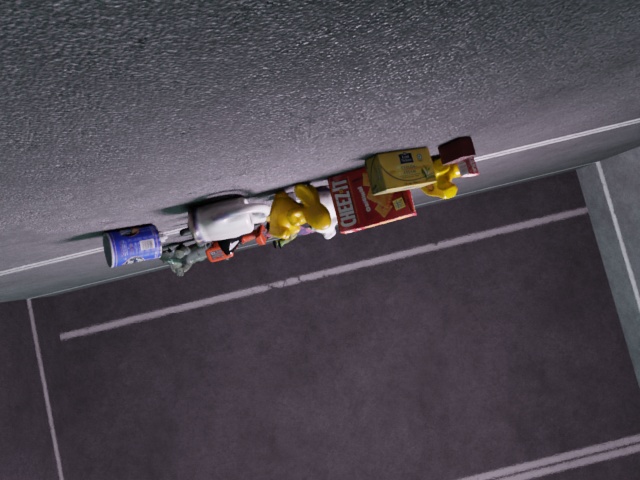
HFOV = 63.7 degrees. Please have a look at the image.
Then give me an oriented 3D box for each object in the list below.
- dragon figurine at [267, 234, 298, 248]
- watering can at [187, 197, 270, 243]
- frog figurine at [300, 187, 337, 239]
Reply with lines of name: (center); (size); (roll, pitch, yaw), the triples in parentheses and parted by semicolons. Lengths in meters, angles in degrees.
dragon figurine: (-0.108, -0.058, 2.381); (0.244, 0.121, 0.410); (-21, -173, -16)
watering can: (-0.249, -0.056, 1.446); (0.224, 0.104, 0.346); (-12, 177, -4)
frog figurine: (0.005, -0.081, 1.618); (0.138, 0.160, 0.121); (-11, 174, -32)
